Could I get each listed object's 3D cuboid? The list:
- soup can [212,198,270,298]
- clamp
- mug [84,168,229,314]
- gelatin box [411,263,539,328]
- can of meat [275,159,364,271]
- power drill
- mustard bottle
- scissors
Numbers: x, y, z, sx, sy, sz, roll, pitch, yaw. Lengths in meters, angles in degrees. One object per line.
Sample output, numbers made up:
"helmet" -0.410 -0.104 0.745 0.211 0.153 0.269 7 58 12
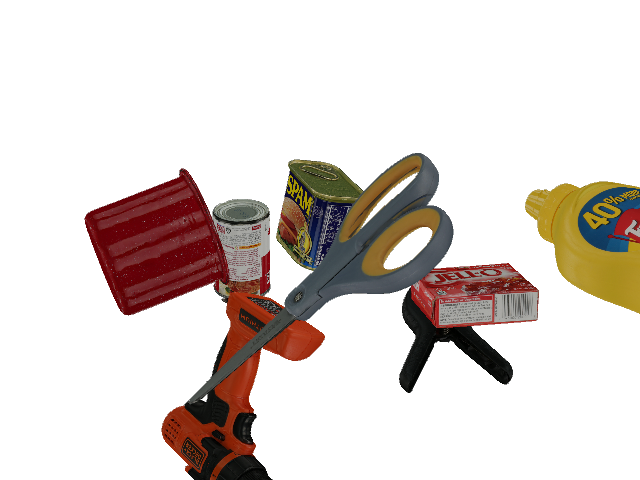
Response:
"soup can" -0.093 0.010 1.252 0.068 0.102 0.068 1 26 -1
"clamp" 0.144 0.098 1.169 0.120 0.171 0.039 6 -44 -4
"mug" -0.126 0.001 0.796 0.081 0.093 0.117 -22 23 -13
"gelatin box" 0.125 0.044 0.879 0.089 0.030 0.073 -3 16 -9
"can of meat" -0.003 -0.024 1.074 0.057 0.084 0.102 2 23 -24
"power drill" -0.066 0.157 1.012 0.057 0.188 0.185 14 12 -47
"mustard bottle" 0.205 0.007 0.662 0.096 0.058 0.192 -28 37 -29
"scissors" 0.003 0.036 0.596 0.016 0.202 0.096 38 3 -31
